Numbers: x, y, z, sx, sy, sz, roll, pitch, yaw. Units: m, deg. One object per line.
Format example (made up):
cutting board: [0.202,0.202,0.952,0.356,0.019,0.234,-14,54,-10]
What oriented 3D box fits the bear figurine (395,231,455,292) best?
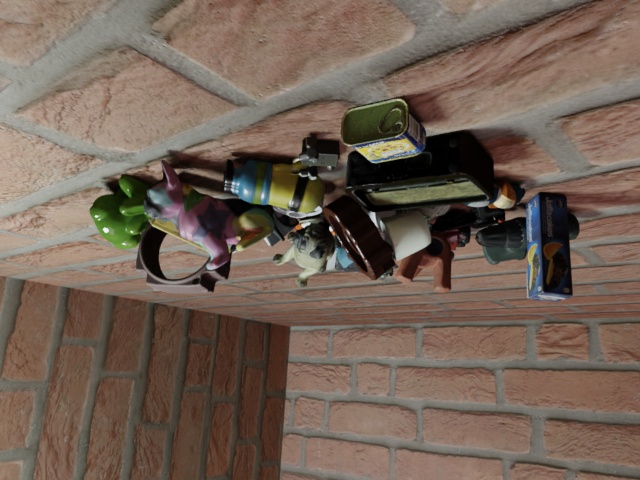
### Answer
bear figurine: [0.205,0.050,1.155,0.120,0.132,0.196,16,164,-7]

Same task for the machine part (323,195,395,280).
machine part: [0.074,-0.007,1.037,0.056,0.179,0.179,-34,166,-7]

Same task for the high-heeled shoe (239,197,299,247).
high-heeled shoe: [-0.121,-0.063,1.182,0.086,0.145,0.249,-39,-172,1]

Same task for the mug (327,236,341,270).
mug: [0.046,0.028,1.422,0.109,0.081,0.107,13,154,-19]

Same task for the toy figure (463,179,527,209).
toy figure: [0.310,-0.085,0.982,0.154,0.057,0.064,7,-173,-18]

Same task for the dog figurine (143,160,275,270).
dog figurine: [-0.212,-0.061,0.999,0.191,0.219,0.108,-33,-172,-10]

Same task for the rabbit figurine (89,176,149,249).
rabbit figurine: [-0.384,-0.074,1.136,0.170,0.121,0.159,-15,157,-1]

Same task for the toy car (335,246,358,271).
toy car: [0.094,0.016,1.313,0.109,0.103,0.161,-1,161,-11]

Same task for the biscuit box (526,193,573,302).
biscuit box: [0.438,0.013,1.033,0.063,0.202,0.059,6,162,-4]

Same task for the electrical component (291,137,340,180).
electrical component: [-0.007,-0.134,0.891,0.078,0.045,0.102,6,165,-6]

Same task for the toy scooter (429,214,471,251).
toy scooter: [0.271,-0.013,1.232,0.135,0.075,0.183,2,170,9]

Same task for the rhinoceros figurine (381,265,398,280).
rhinoceros figurine: [0.158,0.047,1.406,0.073,0.112,0.190,11,171,-17]

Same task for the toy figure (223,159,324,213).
toy figure: [-0.083,-0.096,0.964,0.180,0.089,0.082,4,173,-11]

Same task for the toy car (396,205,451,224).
toy car: [0.203,-0.061,1.095,0.073,0.056,0.201,6,164,-9]

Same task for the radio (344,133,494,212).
radio: [0.162,-0.106,0.899,0.230,0.073,0.131,-6,162,31]

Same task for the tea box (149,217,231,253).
tea box: [-0.249,-0.040,1.097,0.169,0.098,0.068,30,179,-25]

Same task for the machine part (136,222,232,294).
machine part: [-0.305,0.017,1.220,0.202,0.201,0.087,0,162,13]

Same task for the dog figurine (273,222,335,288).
dog figurine: [-0.001,0.000,1.189,0.121,0.172,0.190,35,144,-6]

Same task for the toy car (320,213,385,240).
toy car: [0.097,-0.029,1.205,0.202,0.053,0.089,8,-172,-23]

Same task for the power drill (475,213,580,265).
power drill: [0.425,-0.004,1.178,0.232,0.086,0.207,-10,162,-4]
